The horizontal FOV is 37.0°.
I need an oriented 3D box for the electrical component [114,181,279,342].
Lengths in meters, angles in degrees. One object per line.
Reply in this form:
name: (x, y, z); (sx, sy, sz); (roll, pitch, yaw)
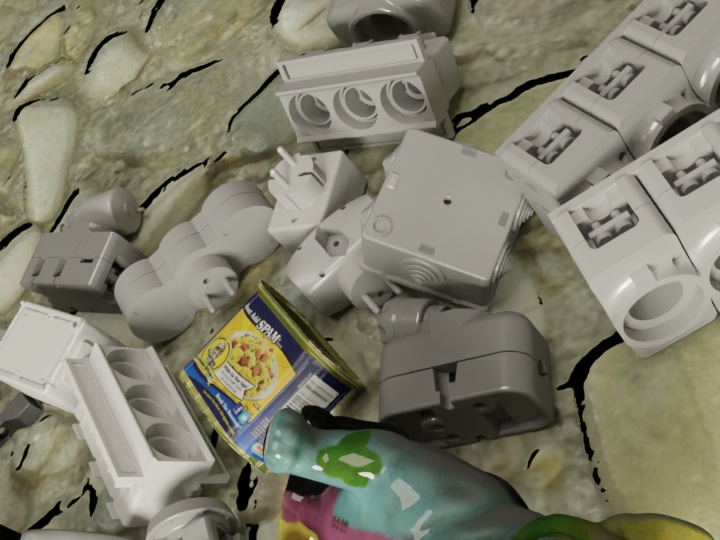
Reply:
electrical component: (-0.113, 0.003, 0.787); (0.138, 0.052, 0.073); (-41, 45, 3)

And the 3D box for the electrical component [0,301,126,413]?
electrical component: (-0.222, 0.070, 0.809); (0.096, 0.061, 0.061); (11, 68, 39)

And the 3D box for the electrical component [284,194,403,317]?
electrical component: (0.000, 0.000, 0.718); (0.077, 0.043, 0.079); (-43, 47, 1)

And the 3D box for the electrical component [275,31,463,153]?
electrical component: (0.009, -0.133, 0.792); (0.121, 0.078, 0.063); (-2, 36, 34)

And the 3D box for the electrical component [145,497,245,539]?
electrical component: (-0.098, 0.176, 0.651); (0.078, 0.058, 0.057); (-32, 49, 11)

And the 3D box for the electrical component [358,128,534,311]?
electrical component: (0.054, -0.033, 0.675); (0.100, 0.048, 0.099); (20, 69, 10)

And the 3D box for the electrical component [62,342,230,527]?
electrical component: (-0.150, 0.111, 0.724); (0.121, 0.079, 0.063); (49, 122, 45)

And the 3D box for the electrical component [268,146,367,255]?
electrical component: (-0.039, -0.057, 0.762); (0.047, 0.076, 0.065); (-4, 57, 33)

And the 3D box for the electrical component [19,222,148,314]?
electrical component: (-0.219, -0.002, 0.867); (0.089, 0.050, 0.055); (1, 61, 35)

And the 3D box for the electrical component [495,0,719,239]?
electrical component: (0.167, -0.084, 0.629); (0.150, 0.089, 0.062); (-45, 45, -1)

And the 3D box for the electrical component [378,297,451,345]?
electrical component: (0.044, 0.034, 0.669); (0.061, 0.035, 0.035); (-1, 59, 32)

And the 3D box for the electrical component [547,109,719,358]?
electrical component: (0.191, -0.025, 0.570); (0.150, 0.089, 0.061); (-32, 46, 12)

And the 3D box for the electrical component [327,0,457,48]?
electrical component: (0.025, -0.205, 0.840); (0.095, 0.053, 0.059); (-6, 56, 32)

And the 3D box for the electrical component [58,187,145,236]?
electrical component: (-0.221, -0.042, 0.904); (0.078, 0.040, 0.040); (-15, 52, 27)

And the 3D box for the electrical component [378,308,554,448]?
electrical component: (0.061, 0.062, 0.624); (0.095, 0.053, 0.059); (-16, 52, 25)
